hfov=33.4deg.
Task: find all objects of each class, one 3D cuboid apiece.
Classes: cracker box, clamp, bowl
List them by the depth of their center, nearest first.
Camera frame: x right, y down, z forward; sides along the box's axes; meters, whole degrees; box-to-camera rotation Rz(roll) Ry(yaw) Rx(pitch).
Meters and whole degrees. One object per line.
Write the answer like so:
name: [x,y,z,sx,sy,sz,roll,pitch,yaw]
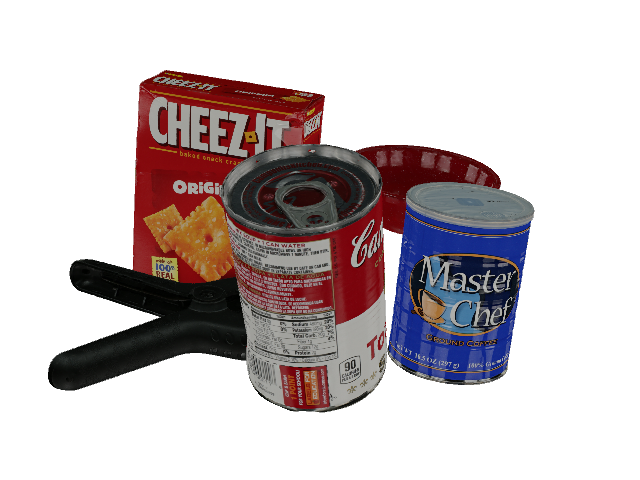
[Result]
clamp: [-0.086,0.050,0.756,0.209,0.036,0.165,-3,25,-14]
cracker box: [-0.091,-0.041,1.016,0.164,0.214,0.072,10,22,12]
bowl: [0.100,-0.046,1.089,0.162,0.055,0.162,4,24,-2]

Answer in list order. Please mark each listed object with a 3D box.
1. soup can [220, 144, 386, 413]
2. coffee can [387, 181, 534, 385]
soup can: [-0.005,0.018,0.474,0.068,0.102,0.068,-3,35,2]
coffee can: [0.113,0.033,0.877,0.103,0.140,0.103,5,19,-2]
